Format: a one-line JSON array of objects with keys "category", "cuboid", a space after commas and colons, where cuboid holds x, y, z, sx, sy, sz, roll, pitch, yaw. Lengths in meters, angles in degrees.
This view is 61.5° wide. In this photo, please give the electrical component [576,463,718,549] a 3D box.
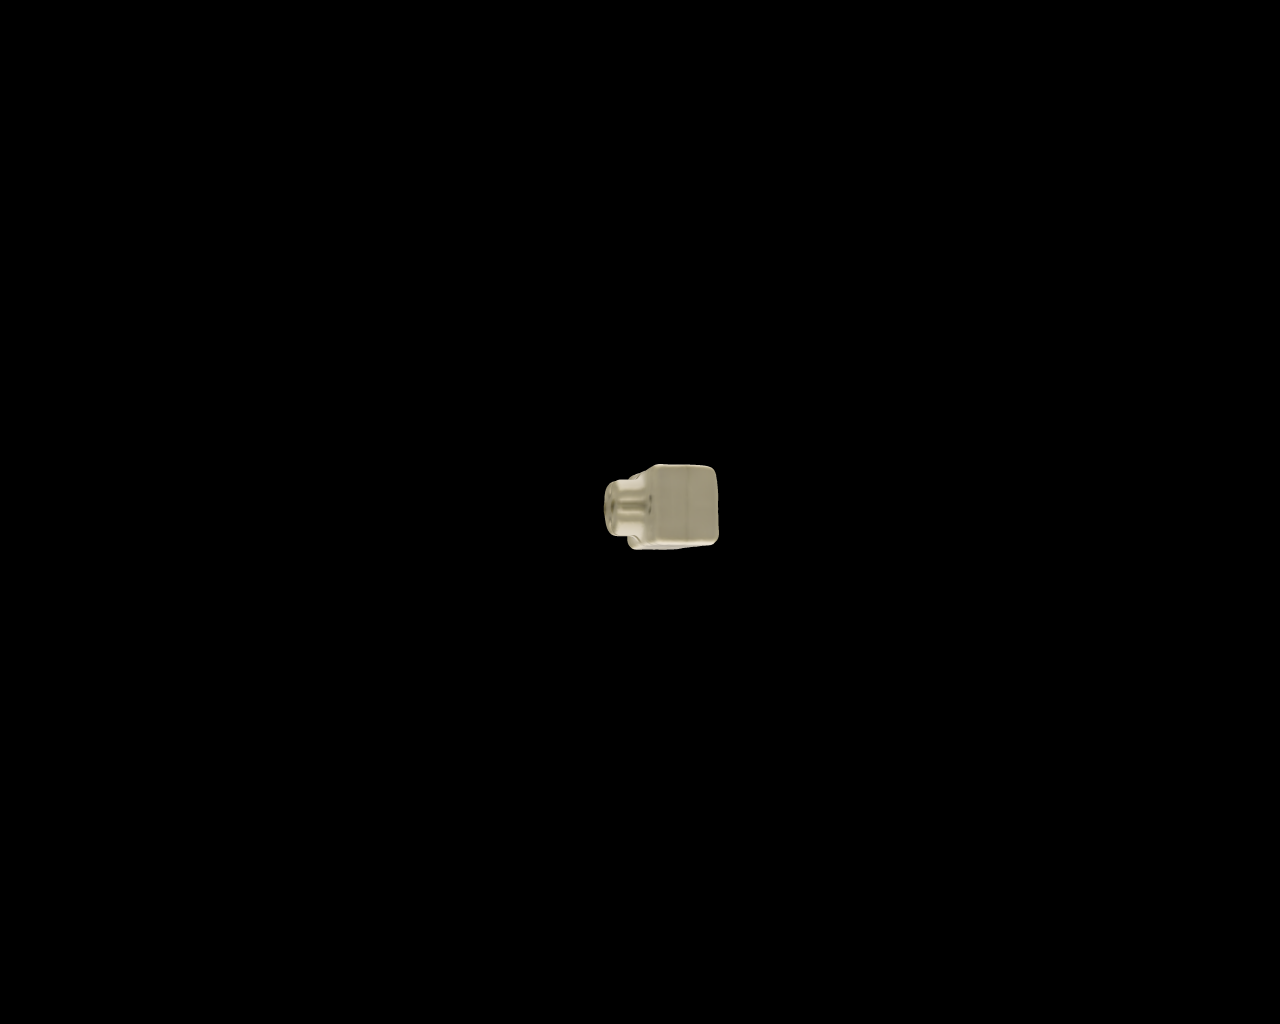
[{"category": "electrical component", "cuboid": [0.001, -0.003, 0.650, 0.077, 0.047, 0.065, 1, -5, -15]}]
